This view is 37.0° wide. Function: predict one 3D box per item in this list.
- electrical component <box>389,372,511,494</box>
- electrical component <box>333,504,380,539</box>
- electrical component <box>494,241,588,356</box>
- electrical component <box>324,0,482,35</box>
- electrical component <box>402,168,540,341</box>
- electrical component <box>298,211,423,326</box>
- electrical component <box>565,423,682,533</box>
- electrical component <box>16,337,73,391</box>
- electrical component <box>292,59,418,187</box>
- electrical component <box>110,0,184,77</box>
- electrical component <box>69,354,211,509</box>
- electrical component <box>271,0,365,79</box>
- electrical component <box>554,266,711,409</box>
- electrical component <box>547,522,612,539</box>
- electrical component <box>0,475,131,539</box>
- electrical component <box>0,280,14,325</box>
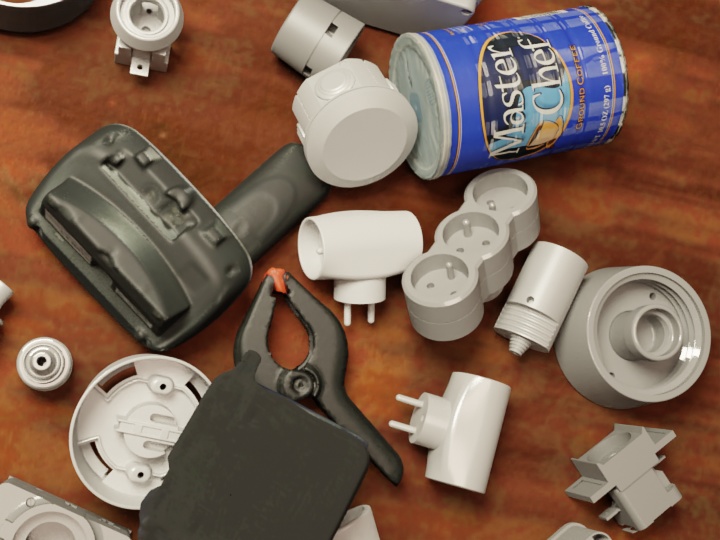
[{"bbox_3d":[0.060,0.109,0.756,0.079,0.043,0.077,18,79,-10],"label":"electrical component"},{"bbox_3d":[-0.001,0.194,0.730,0.045,0.045,0.055,-28,91,-15],"label":"electrical component"},{"bbox_3d":[0.130,0.025,0.783,0.043,0.043,0.081,29,78,-8],"label":"electrical component"},{"bbox_3d":[0.028,-0.212,0.771,0.113,0.078,0.057,14,77,-11],"label":"electrical component"},{"bbox_3d":[0.083,-0.002,0.766,0.052,0.073,0.138,20,56,29],"label":"electrical component"},{"bbox_3d":[0.000,0.000,0.753,0.077,0.043,0.079,-5,103,-27],"label":"electrical component"},{"bbox_3d":[0.196,0.152,0.785,0.081,0.042,0.063,-35,95,-14],"label":"electrical component"},{"bbox_3d":[-0.203,0.060,0.690,0.035,0.061,0.035,2,82,-14],"label":"electrical component"},{"bbox_3d":[-0.005,-0.101,0.744,0.080,0.080,0.051,-13,46,-15],"label":"electrical component"},{"bbox_3d":[-0.146,-0.168,0.735,0.048,0.055,0.066,9,81,-12],"label":"electrical component"},{"bbox_3d":[-0.138,0.102,0.696,0.099,0.064,0.099,-1,94,-16],"label":"electrical component"},{"bbox_3d":[-0.031,-0.163,0.763,0.047,0.055,0.055,32,77,-4],"label":"electrical component"},{"bbox_3d":[0.204,0.048,0.789,0.108,0.060,0.108,2,83,-13],"label":"electrical component"},{"bbox_3d":[0.139,0.240,0.751,0.113,0.057,0.078,-37,92,-15],"label":"electrical component"},{"bbox_3d":[-0.215,0.216,0.668,0.089,0.062,0.150,27,78,-9],"label":"electrical component"},{"bbox_3d":[-0.251,0.032,0.692,0.043,0.043,0.062,41,75,-6],"label":"electrical component"}]
